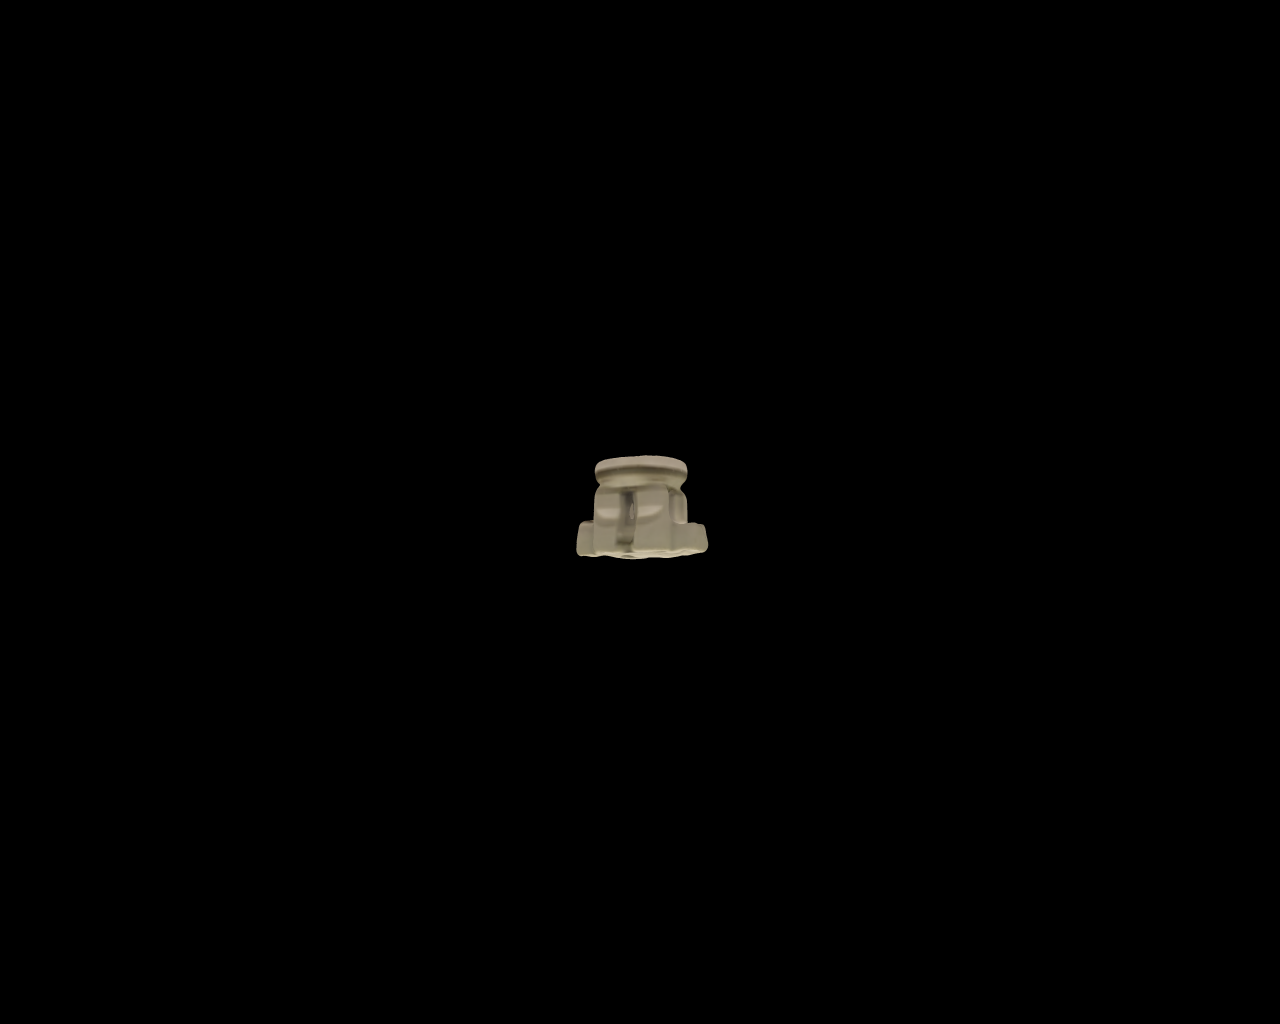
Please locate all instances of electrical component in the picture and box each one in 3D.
[{"bbox_3d":[0.001,-0.003,0.650,0.078,0.057,0.058,-3,-7,22],"label":"electrical component"}]
